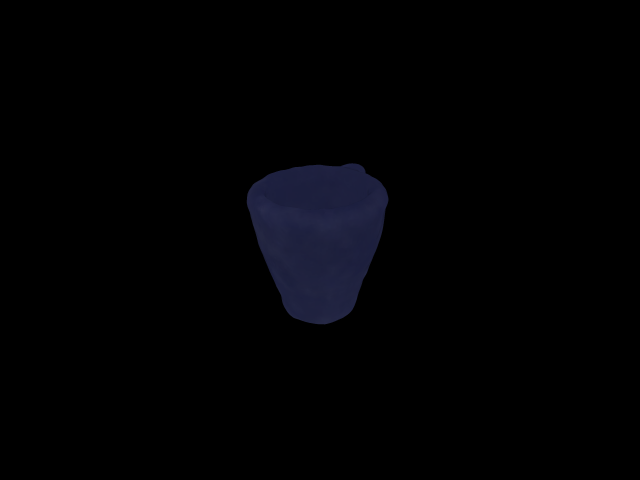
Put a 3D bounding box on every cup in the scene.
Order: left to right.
[{"bbox_3d":[0.004,0.001,0.400,0.091,0.095,0.118,11,29,21],"label":"cup"}]
